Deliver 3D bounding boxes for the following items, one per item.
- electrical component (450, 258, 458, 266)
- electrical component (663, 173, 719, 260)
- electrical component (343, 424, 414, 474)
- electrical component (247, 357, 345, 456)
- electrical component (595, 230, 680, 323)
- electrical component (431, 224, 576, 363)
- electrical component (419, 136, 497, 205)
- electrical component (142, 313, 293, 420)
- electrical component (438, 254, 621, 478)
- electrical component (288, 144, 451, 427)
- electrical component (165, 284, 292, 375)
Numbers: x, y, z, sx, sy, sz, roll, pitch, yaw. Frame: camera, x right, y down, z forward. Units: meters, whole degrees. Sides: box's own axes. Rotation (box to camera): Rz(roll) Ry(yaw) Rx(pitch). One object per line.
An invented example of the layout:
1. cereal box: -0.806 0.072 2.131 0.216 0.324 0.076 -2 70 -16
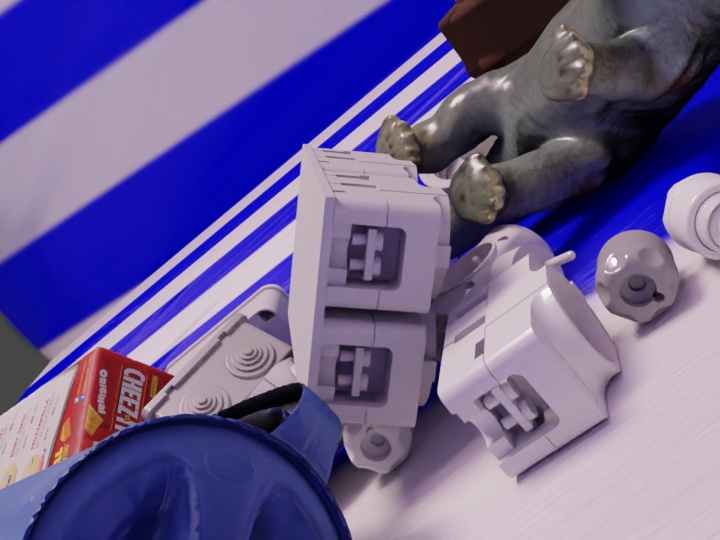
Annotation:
1. electrical component: 0.016 0.000 0.766 0.096 0.061 0.061 -39 11 11
2. electrical component: 0.152 -0.021 0.450 0.035 0.035 0.061 -41 13 4
3. electrical component: 0.011 0.077 0.554 0.035 0.035 0.061 -38 9 16
4. electrical component: -0.039 0.090 0.581 0.080 0.051 0.080 -54 -8 -11
5. electrical component: 0.123 -0.002 0.480 0.035 0.035 0.061 -37 9 22
6. electrical component: 0.079 0.009 0.558 0.079 0.044 0.077 -28 17 50
7. electrical component: 0.090 -0.089 0.767 0.108 0.060 0.108 -33 36 28
8. electrical component: -0.075 0.090 0.653 0.048 0.099 0.099 26 57 29
9. electrical component: 0.073 0.036 0.461 0.056 0.050 0.089 -38 12 19
10. electrical component: 0.000 0.000 0.565 0.186 0.060 0.105 -114 29 -75
11. electrical component: -0.079 0.073 0.766 0.113 0.078 0.057 -39 14 12
